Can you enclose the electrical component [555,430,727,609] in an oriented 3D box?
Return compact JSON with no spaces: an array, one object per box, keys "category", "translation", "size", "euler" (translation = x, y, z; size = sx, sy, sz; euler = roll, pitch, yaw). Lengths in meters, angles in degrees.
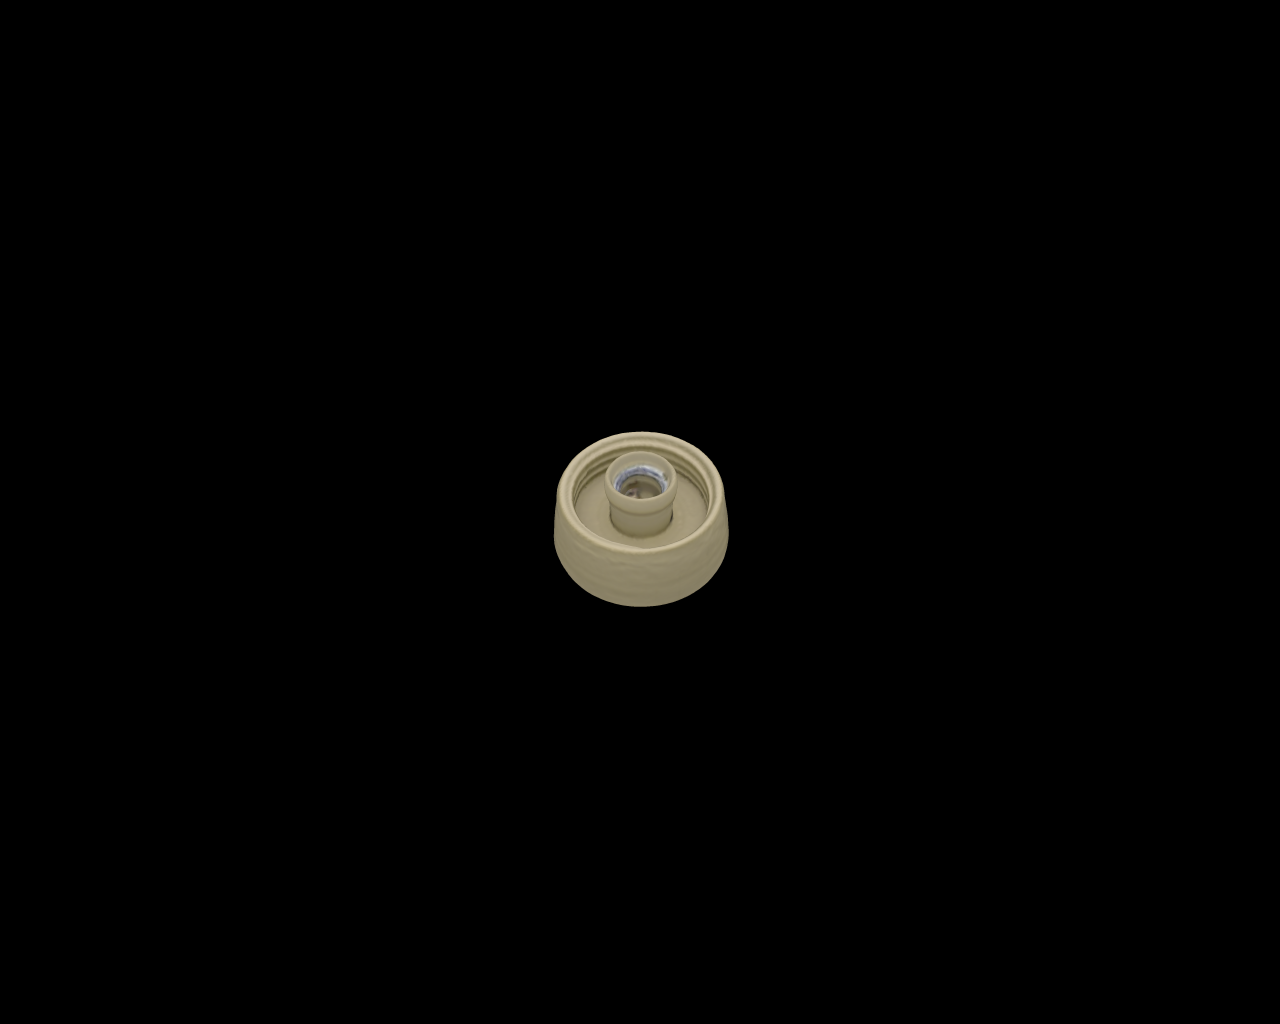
[{"category":"electrical component","translation":[0.001,-0.003,0.650],"size":[0.108,0.108,0.060],"euler":[0,-40,0]}]
